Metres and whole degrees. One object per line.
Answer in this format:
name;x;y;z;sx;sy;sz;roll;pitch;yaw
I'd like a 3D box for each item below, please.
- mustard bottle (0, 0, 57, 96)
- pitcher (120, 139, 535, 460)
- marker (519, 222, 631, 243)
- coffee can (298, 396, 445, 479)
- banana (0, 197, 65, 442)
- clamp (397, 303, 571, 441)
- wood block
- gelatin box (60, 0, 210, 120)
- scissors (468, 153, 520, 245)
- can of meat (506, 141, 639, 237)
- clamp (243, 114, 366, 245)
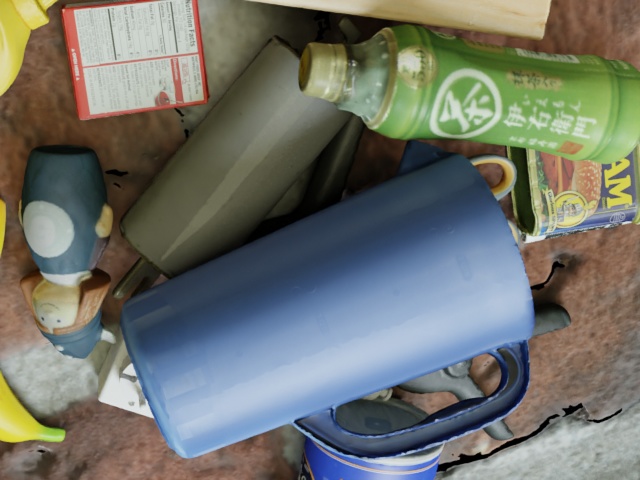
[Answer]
mustard bottle;-0.246;-0.121;0.666;0.191;0.058;0.096;-28;111;-2
pitcher;0.007;0.055;0.677;0.242;0.149;0.145;-22;127;-6
marker;0.212;-0.017;0.818;0.121;0.020;0.020;-10;110;-8
coffee can;0.031;0.200;0.809;0.102;0.103;0.140;6;107;-14
banana;-0.234;0.067;0.746;0.069;0.037;0.198;-26;119;-37
clamp;0.104;0.097;0.823;0.171;0.039;0.120;9;102;-19
wood block;0.040;-0.190;0.685;0.206;0.091;0.090;5;107;-14
gelatin box;-0.121;-0.123;0.706;0.089;0.030;0.073;-9;109;-10
scissors;0.063;0.013;0.764;0.201;0.016;0.096;-35;112;-6
can of meat;0.184;-0.056;0.774;0.084;0.057;0.102;-9;100;-5
clamp;-0.005;0.001;0.769;0.210;0.036;0.164;-30;111;-4
